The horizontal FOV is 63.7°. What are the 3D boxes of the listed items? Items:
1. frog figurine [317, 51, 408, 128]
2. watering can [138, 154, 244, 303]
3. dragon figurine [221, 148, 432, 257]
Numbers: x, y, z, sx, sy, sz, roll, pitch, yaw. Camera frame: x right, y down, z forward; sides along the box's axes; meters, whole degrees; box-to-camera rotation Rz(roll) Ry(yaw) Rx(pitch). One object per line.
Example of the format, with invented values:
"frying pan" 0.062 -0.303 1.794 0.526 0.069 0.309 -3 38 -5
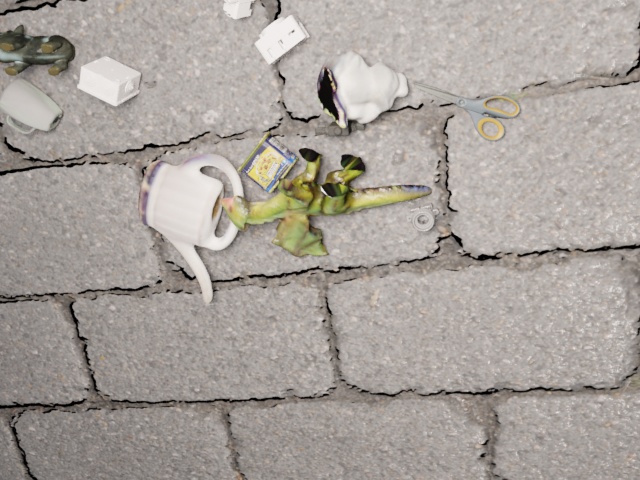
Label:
"frog figurine" 0.079 -0.292 0.976 0.161 0.122 0.137 -25 98 -19
"watering can" -0.289 -0.033 1.117 0.224 0.105 0.342 20 112 4
"dragon figurine" 0.003 -0.054 1.066 0.410 0.125 0.237 10 137 -14
